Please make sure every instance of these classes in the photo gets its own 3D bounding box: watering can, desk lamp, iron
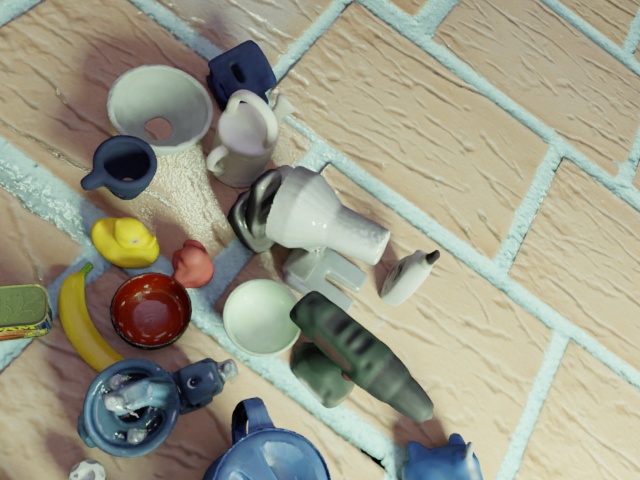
[{"bbox_3d":[-0.115,-0.177,0.931,0.101,0.193,0.173,26,62,-7],"label":"watering can"},{"bbox_3d":[0.008,0.003,0.886,0.203,0.213,0.118,33,62,-3],"label":"desk lamp"},{"bbox_3d":[0.210,0.415,0.824,0.119,0.141,0.258,-3,69,-20],"label":"iron"}]

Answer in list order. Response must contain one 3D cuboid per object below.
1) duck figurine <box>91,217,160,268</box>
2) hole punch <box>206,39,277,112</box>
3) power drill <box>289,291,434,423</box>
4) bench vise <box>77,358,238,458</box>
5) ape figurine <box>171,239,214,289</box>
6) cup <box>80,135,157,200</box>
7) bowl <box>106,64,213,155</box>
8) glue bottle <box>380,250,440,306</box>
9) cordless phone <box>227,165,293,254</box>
[{"bbox_3d":[-0.291,-0.007,0.859,0.104,0.086,0.077,26,62,-7],"label":"duck figurine"},{"bbox_3d":[-0.142,-0.288,1.026,0.101,0.091,0.108,-24,78,-26],"label":"hole punch"},{"bbox_3d":[0.039,0.181,0.825,0.229,0.208,0.076,45,62,3],"label":"power drill"},{"bbox_3d":[-0.208,0.186,0.730,0.208,0.219,0.121,-37,83,-28],"label":"bench vise"},{"bbox_3d":[-0.196,0.034,0.871,0.076,0.092,0.078,38,61,-1],"label":"ape figurine"},{"bbox_3d":[-0.311,-0.095,0.884,0.118,0.095,0.091,-36,83,-28],"label":"cup"},{"bbox_3d":[-0.266,-0.205,0.957,0.168,0.074,0.167,7,66,-16],"label":"bowl"},{"bbox_3d":[0.153,0.051,0.940,0.037,0.173,0.078,25,62,-7],"label":"glue bottle"},{"bbox_3d":[-0.069,-0.071,0.907,0.094,0.185,0.148,41,61,1],"label":"cordless phone"}]
